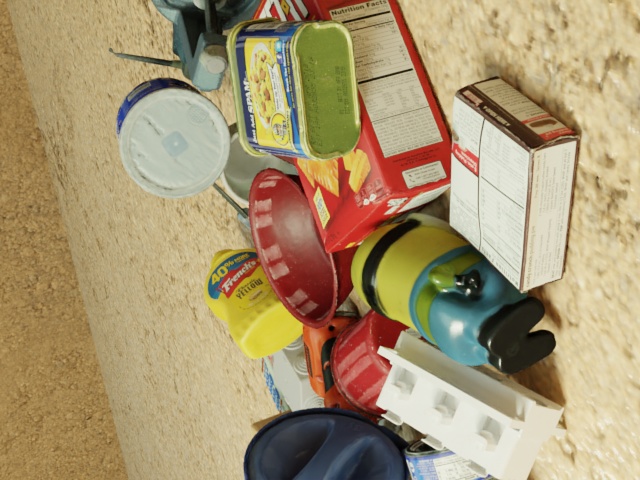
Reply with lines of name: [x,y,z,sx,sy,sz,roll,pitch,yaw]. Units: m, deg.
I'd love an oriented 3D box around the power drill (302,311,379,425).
power drill: [0.025,0.172,1.030,0.187,0.057,0.184,-105,10,-57]

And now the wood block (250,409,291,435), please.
wood block: [0.005,0.266,1.198,0.206,0.090,0.091,24,129,65]

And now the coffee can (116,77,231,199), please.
coffee can: [-0.146,-0.103,1.043,0.140,0.102,0.103,-133,29,-73]

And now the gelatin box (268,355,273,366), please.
gelatin box: [-0.054,0.108,1.304,0.073,0.030,0.089,60,158,30]

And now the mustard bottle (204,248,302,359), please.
mustard bottle: [-0.083,0.059,1.240,0.058,0.096,0.192,58,172,-34]

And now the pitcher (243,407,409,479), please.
pitcher: [-0.008,0.276,0.909,0.145,0.149,0.243,-72,-13,-57]

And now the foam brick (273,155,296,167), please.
foam brick: [-0.019,-0.104,0.987,0.078,0.053,0.051,33,138,62]

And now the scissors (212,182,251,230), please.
scissors: [-0.064,-0.008,1.133,0.096,0.016,0.201,51,-178,16]

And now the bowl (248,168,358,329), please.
bowl: [-0.007,0.001,1.030,0.162,0.055,0.162,42,143,44]

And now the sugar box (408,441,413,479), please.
sugar box: [0.113,0.265,0.973,0.176,0.048,0.093,31,135,60]

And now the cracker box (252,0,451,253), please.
cracker box: [0.018,-0.113,0.851,0.214,0.072,0.164,69,160,8]

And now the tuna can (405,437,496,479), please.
tuna can: [0.110,0.169,0.833,0.086,0.086,0.034,157,96,-71]

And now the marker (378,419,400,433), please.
marker: [0.054,0.198,1.110,0.020,0.020,0.121,69,160,7]

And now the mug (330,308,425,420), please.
mug: [0.072,0.103,0.887,0.117,0.093,0.082,50,152,9]

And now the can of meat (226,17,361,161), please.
can of meat: [-0.018,-0.109,0.768,0.084,0.057,0.102,14,116,53]

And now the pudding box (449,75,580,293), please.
pudding box: [0.123,-0.036,0.691,0.090,0.039,0.113,49,152,47]
